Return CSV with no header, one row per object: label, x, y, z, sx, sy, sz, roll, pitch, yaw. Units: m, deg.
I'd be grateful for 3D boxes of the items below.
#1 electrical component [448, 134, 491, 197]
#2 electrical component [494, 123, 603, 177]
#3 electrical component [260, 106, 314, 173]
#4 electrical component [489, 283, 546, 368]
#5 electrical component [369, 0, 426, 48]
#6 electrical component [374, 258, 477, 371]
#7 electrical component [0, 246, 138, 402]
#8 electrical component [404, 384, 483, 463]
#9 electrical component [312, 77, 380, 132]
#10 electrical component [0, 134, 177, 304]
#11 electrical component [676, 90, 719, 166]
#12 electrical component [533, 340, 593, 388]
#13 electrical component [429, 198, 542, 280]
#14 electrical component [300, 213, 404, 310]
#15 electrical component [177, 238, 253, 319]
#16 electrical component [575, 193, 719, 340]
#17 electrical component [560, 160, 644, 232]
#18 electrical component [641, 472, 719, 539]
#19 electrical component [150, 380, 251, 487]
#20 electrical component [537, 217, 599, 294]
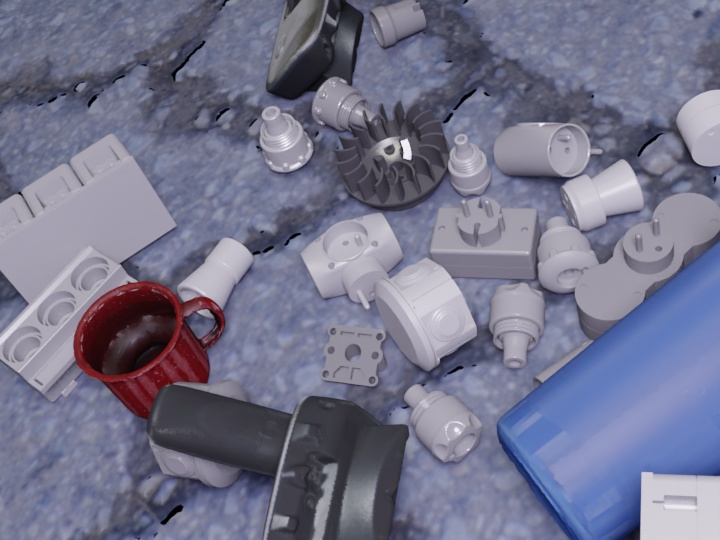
electrical component,0.092,-0.092,0.924,0.035,0.061,0.035,-9,53,12
electrical component,0.167,-0.101,0.909,0.079,0.044,0.077,-2,6,-27
electrical component,-0.073,-0.125,1.000,0.048,0.062,0.048,-9,52,12
electrical component,0.120,0.045,0.827,0.043,0.043,0.062,-3,56,16
electrical component,0.038,-0.247,1.069,0.046,0.040,0.040,-23,51,-7
electrical component,0.049,0.034,0.835,0.051,0.080,0.080,-30,52,-11
electrical component,-0.249,0.049,0.929,0.079,0.063,0.121,28,67,32
electrical component,0.058,0.110,0.799,0.043,0.043,0.062,-38,52,-11
electrical component,-0.011,-0.150,1.011,0.062,0.048,0.048,30,68,25
electrical component,-0.259,-0.044,0.979,0.150,0.089,0.061,-34,45,-8
electrical component,0.336,-0.115,0.868,0.138,0.052,0.073,-16,52,5
electrical component,0.172,0.075,0.789,0.081,0.043,0.043,-33,52,-7
electrical component,0.099,-0.033,0.869,0.083,0.075,0.047,2,56,19
electrical component,0.000,0.000,0.897,0.077,0.044,0.079,-27,51,-3
electrical component,-0.123,0.004,0.936,0.044,0.044,0.065,18,58,28
electrical component,0.219,-0.011,0.816,0.138,0.073,0.052,-41,54,-13
electrical component,0.197,-0.060,0.878,0.055,0.045,0.045,-22,52,2
electrical component,0.200,0.190,0.627,0.062,0.150,0.089,-1,55,18
electrical component,-0.119,0.124,0.824,0.051,0.080,0.080,2,56,25
electrical component,0.162,-0.016,0.858,0.048,0.048,0.062,-13,46,9
